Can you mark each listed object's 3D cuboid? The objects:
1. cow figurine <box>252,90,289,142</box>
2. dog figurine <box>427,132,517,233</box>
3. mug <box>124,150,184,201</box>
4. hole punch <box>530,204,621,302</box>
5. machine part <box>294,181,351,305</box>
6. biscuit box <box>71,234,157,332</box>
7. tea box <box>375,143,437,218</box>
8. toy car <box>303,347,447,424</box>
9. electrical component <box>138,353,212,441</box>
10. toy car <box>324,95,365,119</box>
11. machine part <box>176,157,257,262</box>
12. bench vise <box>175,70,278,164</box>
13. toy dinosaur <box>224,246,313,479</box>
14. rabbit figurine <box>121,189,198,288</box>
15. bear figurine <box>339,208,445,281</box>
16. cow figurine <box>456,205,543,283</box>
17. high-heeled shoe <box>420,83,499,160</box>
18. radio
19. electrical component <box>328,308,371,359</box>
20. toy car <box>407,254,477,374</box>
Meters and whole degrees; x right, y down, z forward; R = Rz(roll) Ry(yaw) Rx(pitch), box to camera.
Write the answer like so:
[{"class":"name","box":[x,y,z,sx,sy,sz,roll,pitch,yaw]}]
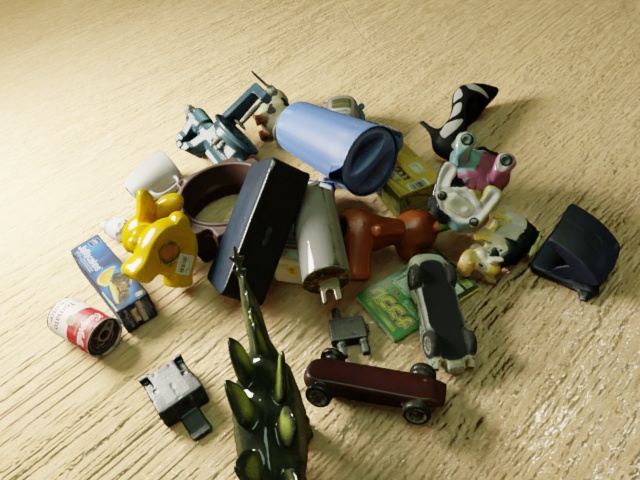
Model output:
[{"class":"cow figurine","box":[-0.089,-0.283,1.243,0.127,0.085,0.195,-21,46,-4]},{"class":"dog figurine","box":[0.263,-0.088,0.944,0.109,0.219,0.191,26,87,13]},{"class":"mug","box":[-0.344,-0.118,1.123,0.107,0.080,0.110,-40,59,-14]},{"class":"hole punch","box":[0.428,0.015,0.885,0.116,0.092,0.142,28,51,25]},{"class":"machine part","box":[-0.002,-0.003,0.865,0.079,0.079,0.243,-10,54,-2]},{"class":"biscuit box","box":[-0.367,0.072,0.947,0.059,0.062,0.203,-35,52,-25]},{"class":"tea box","box":[0.155,-0.125,1.065,0.098,0.068,0.170,-20,46,-12]},{"class":"toy car","box":[0.076,0.209,0.765,0.202,0.053,0.089,7,29,13]},{"class":"electrical component","box":[-0.204,0.233,0.782,0.075,0.047,0.119,-29,48,-19]},{"class":"toy car","box":[0.046,-0.264,1.191,0.109,0.102,0.162,-3,44,6]},{"class":"machine part","box":[-0.174,-0.064,1.038,0.201,0.087,0.201,-27,49,-20]},{"class":"bench vise","box":[-0.194,-0.258,1.174,0.240,0.128,0.224,-44,57,11]},{"class":"toy dinosaur","box":[-0.063,0.217,0.676,0.105,0.198,0.472,-14,48,-10]},{"class":"rabbit figurine","box":[-0.298,-0.007,0.940,0.122,0.162,0.173,3,7,-40]},{"class":"bear figurine","box":[0.119,0.006,0.932,0.196,0.131,0.120,7,2,-27]},{"class":"cow figurine","box":[0.304,0.019,0.911,0.098,0.068,0.167,33,57,24]},{"class":"high-heeled shoe","box":[0.334,-0.259,1.167,0.249,0.086,0.145,-30,53,-15]},{"class":"radio","box":[-0.106,-0.016,0.889,0.131,0.073,0.229,12,80,66]},{"class":"electrical component","box":[0.047,0.144,0.852,0.063,0.021,0.094,-9,45,-2]},{"class":"toy car","box":[0.185,0.110,0.831,0.073,0.056,0.202,-2,56,-10]}]
